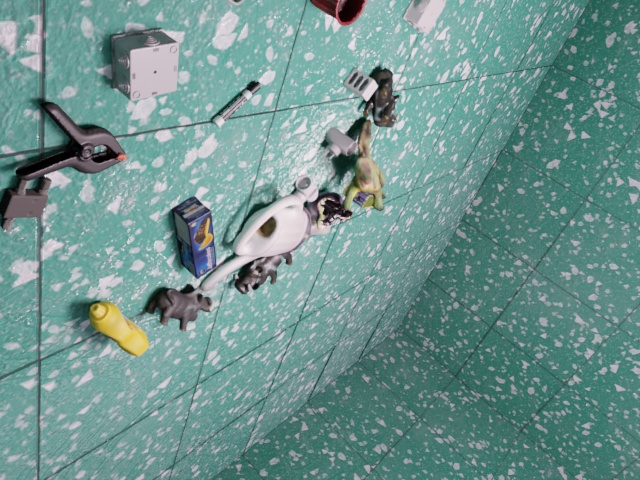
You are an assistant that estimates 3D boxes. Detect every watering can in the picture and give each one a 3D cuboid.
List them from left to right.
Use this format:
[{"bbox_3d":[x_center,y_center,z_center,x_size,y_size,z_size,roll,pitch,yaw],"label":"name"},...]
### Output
[{"bbox_3d":[-0.152,0.006,1.341,0.343,0.105,0.225,-46,160,22],"label":"watering can"}]

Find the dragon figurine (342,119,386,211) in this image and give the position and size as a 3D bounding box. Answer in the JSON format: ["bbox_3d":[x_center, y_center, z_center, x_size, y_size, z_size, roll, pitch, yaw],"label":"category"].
[{"bbox_3d":[0.140,-0.226,1.477,0.419,0.122,0.238,-74,169,-60],"label":"dragon figurine"}]

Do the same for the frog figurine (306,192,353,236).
[{"bbox_3d":[0.005,-0.077,1.530,0.139,0.122,0.158,-43,-169,-20],"label":"frog figurine"}]
